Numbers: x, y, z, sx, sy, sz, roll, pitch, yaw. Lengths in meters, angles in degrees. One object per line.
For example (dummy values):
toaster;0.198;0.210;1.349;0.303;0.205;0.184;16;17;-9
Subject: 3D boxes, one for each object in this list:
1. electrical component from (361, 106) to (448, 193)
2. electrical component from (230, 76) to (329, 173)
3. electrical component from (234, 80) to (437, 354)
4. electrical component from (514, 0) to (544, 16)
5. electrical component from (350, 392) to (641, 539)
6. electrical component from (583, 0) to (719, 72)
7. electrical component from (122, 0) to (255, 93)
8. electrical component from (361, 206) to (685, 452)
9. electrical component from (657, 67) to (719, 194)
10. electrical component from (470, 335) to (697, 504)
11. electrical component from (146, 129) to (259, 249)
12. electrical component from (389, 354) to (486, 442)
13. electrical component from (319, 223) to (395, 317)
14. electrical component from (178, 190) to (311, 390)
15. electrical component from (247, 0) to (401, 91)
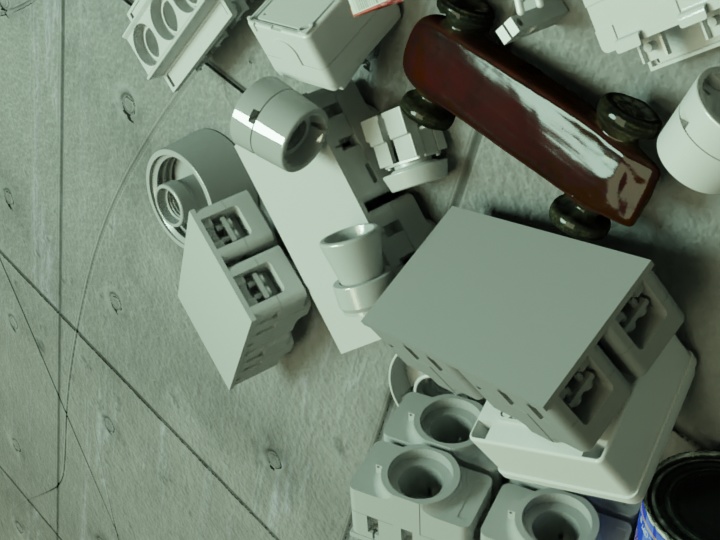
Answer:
electrical component;0.035;-0.087;0.768;0.066;0.048;0.055;-14;94;51
electrical component;-0.055;-0.101;0.754;0.047;0.055;0.055;34;134;24
electrical component;-0.007;-0.041;0.831;0.105;0.060;0.186;-25;92;52
electrical component;0.090;-0.187;0.618;0.043;0.077;0.079;4;115;47
electrical component;0.098;0.158;0.752;0.186;0.105;0.060;15;131;22
electrical component;0.179;-0.154;0.550;0.121;0.063;0.078;-15;100;51
electrical component;-0.136;-0.210;0.871;0.078;0.063;0.121;59;142;3
electrical component;0.100;0.033;0.686;0.060;0.105;0.186;46;166;-32
electrical component;0.196;-0.075;0.587;0.055;0.055;0.047;49;144;16
electrical component;0.143;0.084;0.692;0.109;0.108;0.056;1;143;48
electrical component;-0.150;-0.068;0.976;0.108;0.060;0.108;26;130;36
electrical component;0.072;0.082;0.834;0.099;0.064;0.099;16;124;26
electrical component;0.000;0.000;0.760;0.045;0.045;0.055;0;112;49
electrical component;-0.104;0.020;0.940;0.105;0.060;0.186;59;158;14
electrical component;-0.018;-0.177;0.746;0.062;0.096;0.061;24;156;38
